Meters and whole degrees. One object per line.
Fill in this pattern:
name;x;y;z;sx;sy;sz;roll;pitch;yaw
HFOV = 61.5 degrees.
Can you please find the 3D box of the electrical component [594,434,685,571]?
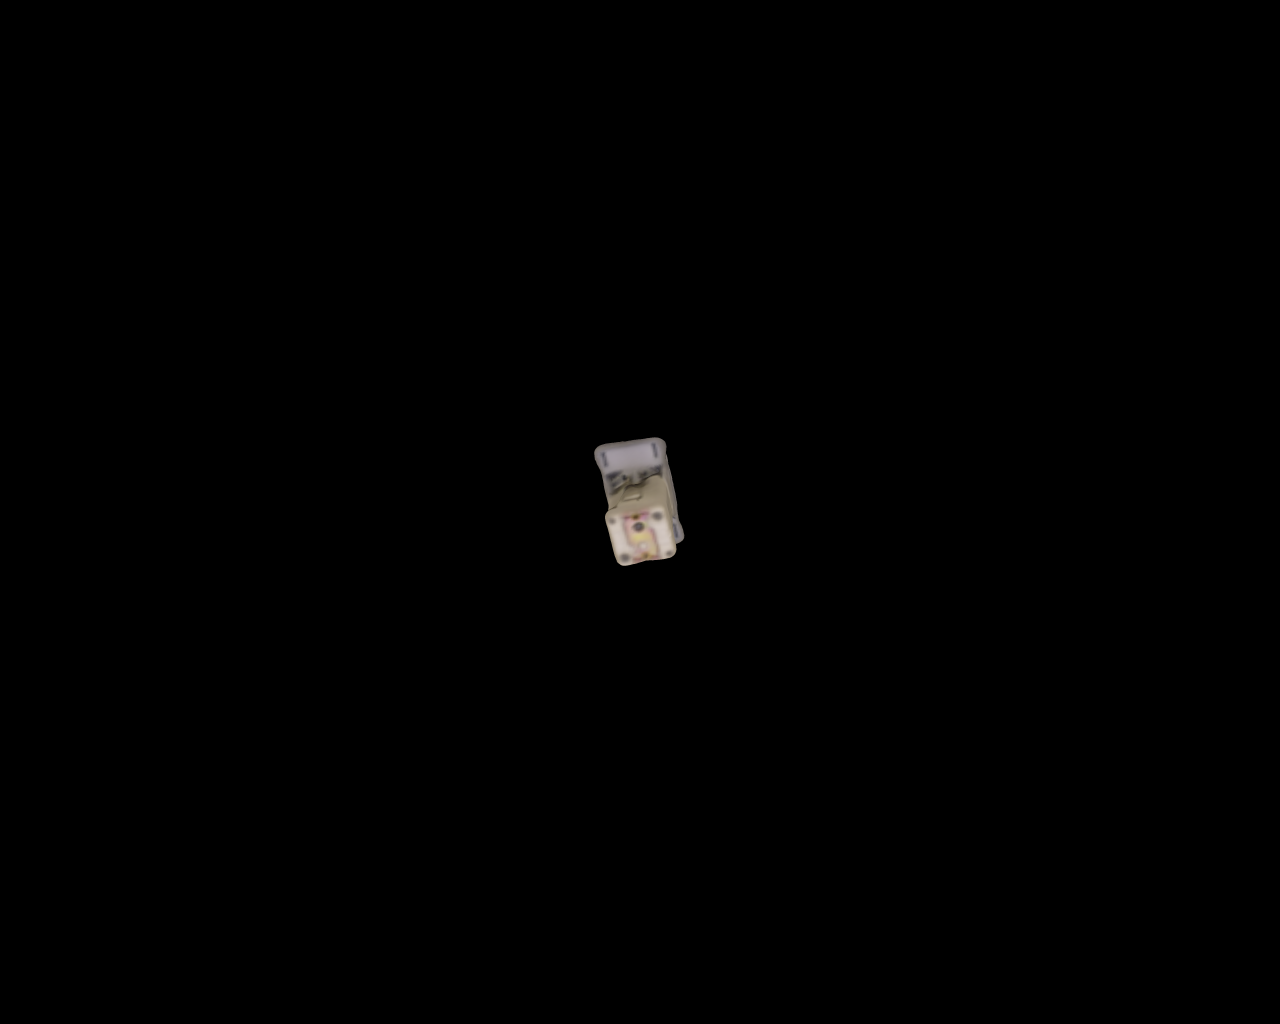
electrical component;0.001;-0.003;0.650;0.042;0.080;0.064;-9;36;7
